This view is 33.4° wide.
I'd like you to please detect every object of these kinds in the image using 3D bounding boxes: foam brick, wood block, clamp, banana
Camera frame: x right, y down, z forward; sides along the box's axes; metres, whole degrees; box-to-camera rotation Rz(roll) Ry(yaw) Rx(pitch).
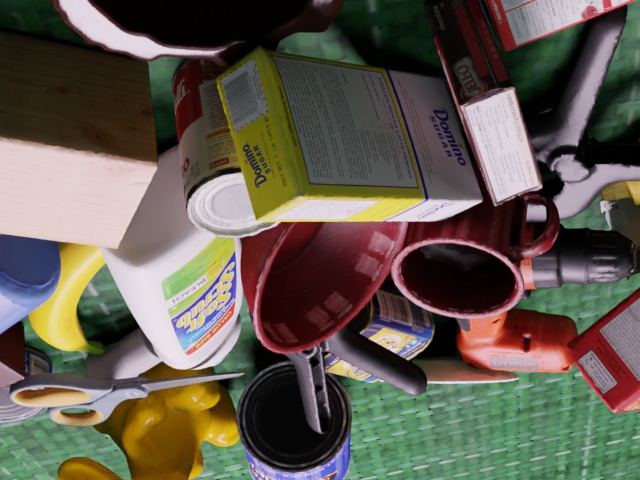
[{"bbox_3d":[-0.278,0.082,0.850,0.053,0.051,0.078,-22,143,14],"label":"foam brick"},{"bbox_3d":[-0.210,-0.067,0.630,0.205,0.090,0.091,8,141,-25],"label":"wood block"},{"bbox_3d":[0.006,0.078,0.856,0.120,0.039,0.171,-21,112,26],"label":"clamp"},{"bbox_3d":[-0.188,0.033,0.823,0.069,0.037,0.198,-11,149,-29],"label":"banana"},{"bbox_3d":[0.176,-0.070,0.750,0.210,0.036,0.164,-22,124,38],"label":"clamp"}]

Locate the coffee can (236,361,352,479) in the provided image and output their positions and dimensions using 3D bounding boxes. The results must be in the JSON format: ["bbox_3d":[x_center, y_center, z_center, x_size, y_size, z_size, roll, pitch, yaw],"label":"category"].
[{"bbox_3d":[-0.022,0.183,0.994,0.102,0.103,0.140,-9,155,-3],"label":"coffee can"}]

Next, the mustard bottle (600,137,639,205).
[{"bbox_3d":[0.298,-0.072,0.784,0.192,0.058,0.096,-21,145,15],"label":"mustard bottle"}]

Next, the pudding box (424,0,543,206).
[{"bbox_3d":[0.105,-0.090,0.680,0.039,0.090,0.113,-20,144,11],"label":"pudding box"}]

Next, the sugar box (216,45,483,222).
[{"bbox_3d":[0.023,-0.059,0.650,0.048,0.093,0.175,-26,163,37],"label":"sugar box"}]

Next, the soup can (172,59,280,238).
[{"bbox_3d":[-0.055,-0.061,0.668,0.068,0.102,0.068,-7,145,-5],"label":"soup can"}]

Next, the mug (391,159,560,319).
[{"bbox_3d":[0.113,-0.005,0.753,0.117,0.081,0.093,-14,135,35],"label":"mug"}]

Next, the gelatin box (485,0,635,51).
[{"bbox_3d":[0.141,-0.162,0.642,0.089,0.030,0.073,-21,143,12],"label":"gelatin box"}]

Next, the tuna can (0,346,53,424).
[{"bbox_3d":[-0.276,0.126,0.927,0.086,0.034,0.086,-7,144,-5],"label":"tuna can"}]

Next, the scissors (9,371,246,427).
[{"bbox_3d":[-0.157,0.132,0.894,0.202,0.016,0.096,-1,148,4],"label":"scissors"}]

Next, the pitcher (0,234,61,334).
[{"bbox_3d":[-0.304,0.050,0.727,0.243,0.149,0.144,-29,134,19],"label":"pitcher"}]

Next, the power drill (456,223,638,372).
[{"bbox_3d":[0.168,0.045,0.878,0.185,0.057,0.187,3,148,21],"label":"power drill"}]

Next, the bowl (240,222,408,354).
[{"bbox_3d":[-0.005,0.001,0.771,0.161,0.055,0.162,-34,144,-30],"label":"bowl"}]

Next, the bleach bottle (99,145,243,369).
[{"bbox_3d":[-0.096,0.034,0.813,0.102,0.068,0.251,-41,157,-16],"label":"bleach bottle"}]

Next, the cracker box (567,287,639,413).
[{"bbox_3d":[0.311,0.046,0.836,0.214,0.072,0.164,-43,155,17],"label":"cracker box"}]

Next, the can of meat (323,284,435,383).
[{"bbox_3d":[0.037,0.079,0.926,0.083,0.057,0.102,19,136,-38],"label":"can of meat"}]
